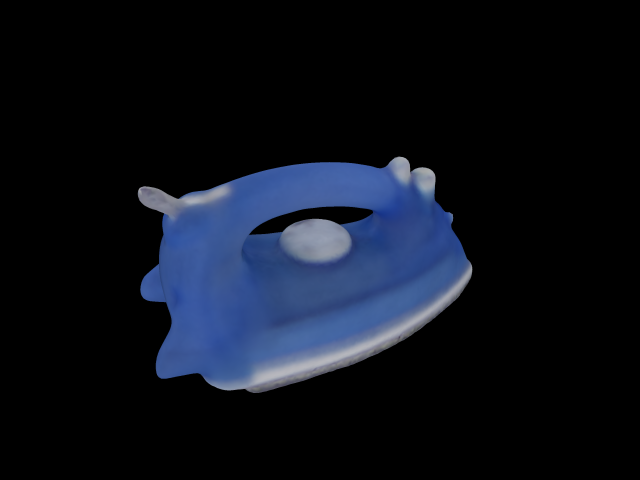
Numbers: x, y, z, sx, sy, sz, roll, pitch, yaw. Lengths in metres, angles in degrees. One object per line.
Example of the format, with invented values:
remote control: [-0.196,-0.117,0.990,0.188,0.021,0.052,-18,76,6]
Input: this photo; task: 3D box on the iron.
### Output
iron: [0.004,0.001,0.400,0.259,0.141,0.118,-14,40,-17]
